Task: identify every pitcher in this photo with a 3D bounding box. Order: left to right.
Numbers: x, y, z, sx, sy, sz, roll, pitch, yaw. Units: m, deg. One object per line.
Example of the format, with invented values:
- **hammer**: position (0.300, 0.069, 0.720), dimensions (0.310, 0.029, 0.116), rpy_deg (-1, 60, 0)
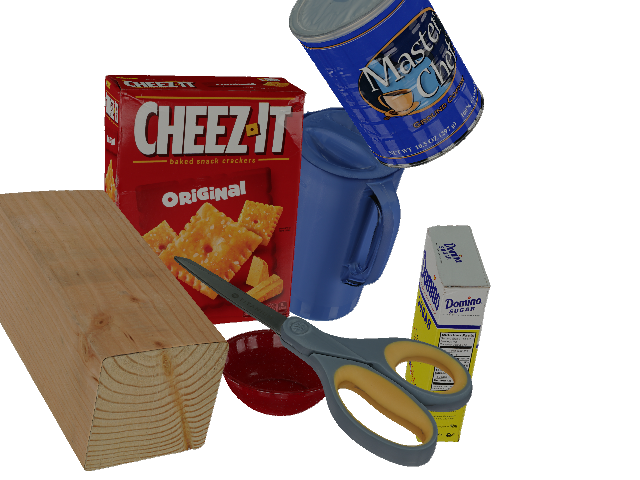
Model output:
- **pitcher**: position (0.019, -0.017, 1.225), dimensions (0.145, 0.243, 0.149), rpy_deg (17, 41, 6)

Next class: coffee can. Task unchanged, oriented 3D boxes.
- **coffee can**: position (0.054, -0.142, 0.842), dimensions (0.103, 0.102, 0.140), rpy_deg (0, -41, 41)

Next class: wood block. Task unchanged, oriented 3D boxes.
- **wood block**: position (-0.157, 0.053, 0.747), dimensions (0.090, 0.091, 0.206), rpy_deg (-5, 33, -35)

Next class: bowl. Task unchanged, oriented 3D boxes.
- **bowl**: position (-0.051, 0.170, 1.323), dimensions (0.162, 0.055, 0.162), rpy_deg (3, 23, -2)

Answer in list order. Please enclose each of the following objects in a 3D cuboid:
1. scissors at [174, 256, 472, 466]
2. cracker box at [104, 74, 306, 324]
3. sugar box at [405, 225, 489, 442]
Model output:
- **scissors**: position (0.007, 0.054, 0.622), dimensions (0.096, 0.016, 0.202), rpy_deg (-18, 45, -34)
- **cracker box**: position (-0.104, -0.032, 0.933), dimensions (0.164, 0.214, 0.072), rpy_deg (-3, 20, -22)
- **sugar box**: position (0.108, 0.083, 0.940), dimensions (0.048, 0.176, 0.093), rpy_deg (-1, 34, -4)
